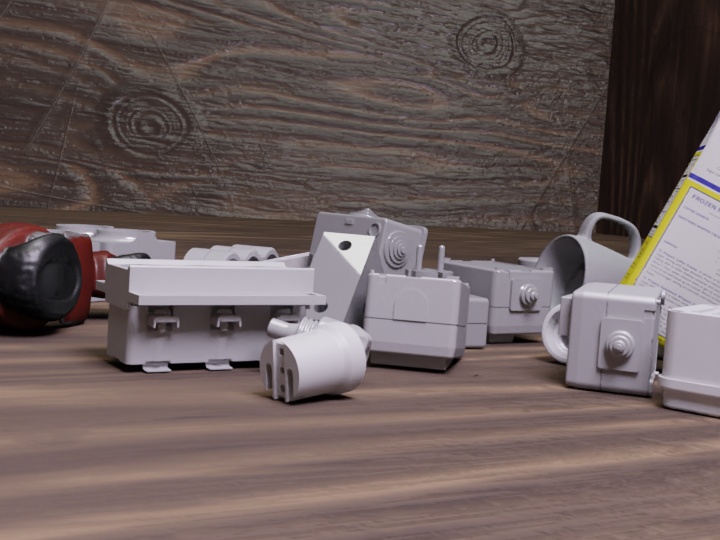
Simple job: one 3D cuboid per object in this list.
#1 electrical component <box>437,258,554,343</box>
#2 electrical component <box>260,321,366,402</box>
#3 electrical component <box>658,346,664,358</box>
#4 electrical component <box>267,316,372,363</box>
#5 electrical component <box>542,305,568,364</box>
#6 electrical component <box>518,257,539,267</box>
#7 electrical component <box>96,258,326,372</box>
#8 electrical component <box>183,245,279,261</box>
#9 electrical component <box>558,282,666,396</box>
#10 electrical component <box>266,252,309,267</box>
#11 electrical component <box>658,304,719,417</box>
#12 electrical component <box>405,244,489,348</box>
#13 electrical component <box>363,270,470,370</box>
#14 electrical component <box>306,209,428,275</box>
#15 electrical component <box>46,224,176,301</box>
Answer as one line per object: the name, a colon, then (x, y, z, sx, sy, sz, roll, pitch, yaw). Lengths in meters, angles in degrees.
electrical component: (0.112, 0.025, 0.878, 0.062, 0.061, 0.096, 1, 6, -32)
electrical component: (-0.026, 0.051, 0.589, 0.046, 0.040, 0.040, -9, 12, -42)
electrical component: (0.231, 0.041, 0.867, 0.066, 0.047, 0.077, 7, 4, 38)
electrical component: (-0.026, 0.044, 0.645, 0.061, 0.035, 0.035, 18, 7, 10)
electrical component: (0.166, 0.047, 0.789, 0.044, 0.044, 0.065, 7, 1, 33)
electrical component: (0.177, 0.017, 1.064, 0.045, 0.055, 0.045, 4, 5, 0)
electrical component: (-0.094, 0.027, 0.672, 0.121, 0.063, 0.079, 1, 5, -31)
electrical component: (-0.134, 0.003, 0.996, 0.074, 0.052, 0.138, 5, 5, 18)
electrical component: (0.162, 0.043, 0.695, 0.061, 0.061, 0.096, 5, 5, 18)
electrical component: (-0.051, 0.005, 0.965, 0.099, 0.064, 0.099, 4, 5, 0)
electrical component: (0.240, 0.056, 0.624, 0.113, 0.057, 0.078, 7, 6, 37)
electrical component: (0.051, 0.018, 0.817, 0.083, 0.075, 0.047, 2, 5, -23)
electrical component: (0.040, 0.035, 0.738, 0.062, 0.061, 0.096, 5, -3, 11)
electrical component: (0.000, 0.000, 0.877, 0.048, 0.099, 0.100, 15, -4, -44)
electrical component: (-0.269, -0.008, 0.977, 0.105, 0.060, 0.186, 7, 6, 32)
